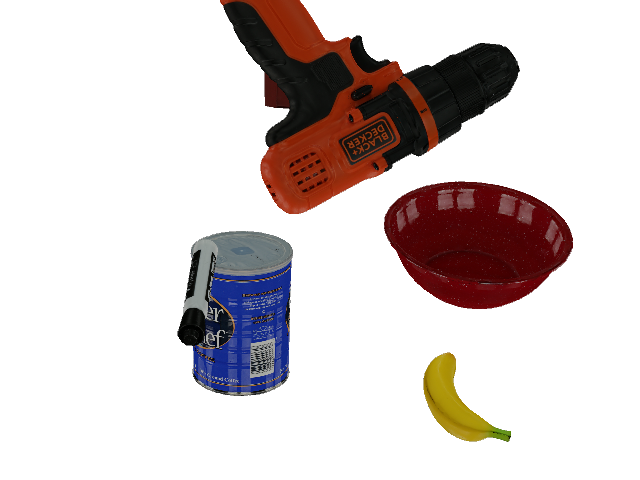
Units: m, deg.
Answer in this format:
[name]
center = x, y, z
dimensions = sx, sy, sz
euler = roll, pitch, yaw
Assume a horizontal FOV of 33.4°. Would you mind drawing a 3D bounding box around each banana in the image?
[banana]
center = 0.158, 0.189, 1.276
dimensions = 0.069, 0.037, 0.198
euler = 10, 21, -18

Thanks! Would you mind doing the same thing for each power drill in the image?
[power drill]
center = 0.016, -0.134, 0.679
dimensions = 0.184, 0.187, 0.057
euler = -30, 6, -10

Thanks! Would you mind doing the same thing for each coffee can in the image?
[coffee can]
center = -0.081, 0.073, 1.097
dimensions = 0.103, 0.140, 0.103
euler = 2, 22, -1

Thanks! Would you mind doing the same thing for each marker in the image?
[marker]
center = -0.089, 0.037, 0.776
dimensions = 0.020, 0.020, 0.121
euler = 0, 30, 0

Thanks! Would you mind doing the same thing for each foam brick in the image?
[foam brick]
center = -0.018, -0.169, 1.163
dimensions = 0.078, 0.051, 0.053
euler = 0, 11, -17

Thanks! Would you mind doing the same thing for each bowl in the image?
[bowl]
center = 0.134, 0.011, 0.929
dimensions = 0.162, 0.055, 0.162
euler = 2, 34, -1
